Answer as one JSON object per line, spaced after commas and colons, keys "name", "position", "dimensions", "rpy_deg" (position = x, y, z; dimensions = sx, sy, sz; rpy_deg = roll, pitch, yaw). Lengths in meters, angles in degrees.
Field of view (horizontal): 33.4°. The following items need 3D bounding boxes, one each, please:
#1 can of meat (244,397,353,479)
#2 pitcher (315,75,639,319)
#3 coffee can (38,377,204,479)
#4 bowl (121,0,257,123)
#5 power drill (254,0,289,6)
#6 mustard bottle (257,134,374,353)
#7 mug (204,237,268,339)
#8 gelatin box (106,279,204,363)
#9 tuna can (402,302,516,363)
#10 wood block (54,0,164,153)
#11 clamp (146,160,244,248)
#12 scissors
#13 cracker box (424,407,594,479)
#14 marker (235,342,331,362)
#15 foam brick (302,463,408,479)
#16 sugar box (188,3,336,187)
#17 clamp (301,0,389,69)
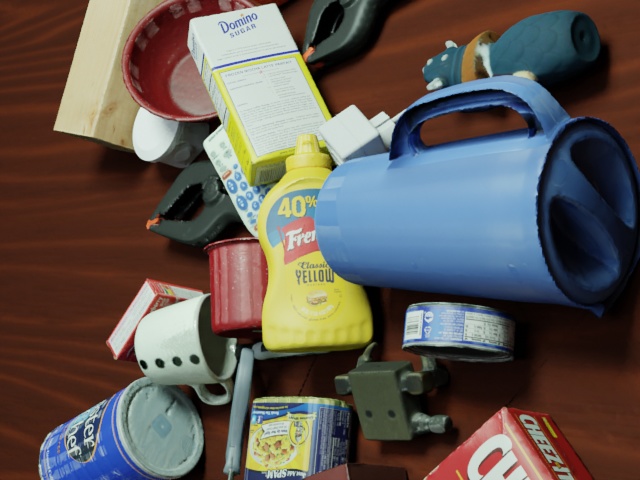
{"name": "can of meat", "position": [-0.019, 0.182, 0.932], "dimensions": [0.102, 0.057, 0.084], "rpy_deg": [-8, 71, 43]}
{"name": "pitcher", "position": [0.108, -0.027, 0.813], "dimensions": [0.243, 0.144, 0.149], "rpy_deg": [-1, 76, 47]}
{"name": "coffee can", "position": [-0.200, 0.209, 1.069], "dimensions": [0.141, 0.102, 0.103], "rpy_deg": [-31, 58, 35]}
{"name": "bowl", "position": [-0.121, -0.180, 1.111], "dimensions": [0.162, 0.055, 0.162], "rpy_deg": [-4, 64, 8]}
{"name": "power drill", "position": [-0.048, -0.342, 1.114], "dimensions": [0.185, 0.057, 0.187], "rpy_deg": [-24, 62, 38]}
{"name": "mustard bottle", "position": [-0.006, 0.001, 0.937], "dimensions": [0.096, 0.058, 0.191], "rpy_deg": [-3, 80, 0]}
{"name": "mug", "position": [-0.065, 0.049, 1.002], "dimensions": [0.117, 0.093, 0.081], "rpy_deg": [150, 120, -65]}
{"name": "gelatin box", "position": [-0.164, 0.087, 1.090], "dimensions": [0.089, 0.073, 0.030], "rpy_deg": [-56, 47, 17]}
{"name": "tuna can", "position": [0.107, 0.072, 0.819], "dimensions": [0.086, 0.086, 0.034], "rpy_deg": [-6, 73, 44]}
{"name": "wood block", "position": [-0.219, -0.209, 1.221], "dimensions": [0.091, 0.090, 0.206], "rpy_deg": [14, 89, 46]}
{"name": "clamp", "position": [-0.097, -0.059, 1.093], "dimensions": [0.210, 0.036, 0.164], "rpy_deg": [-17, 65, 36]}
{"name": "scissors", "position": [-0.075, 0.182, 0.948], "dimensions": [0.201, 0.016, 0.096], "rpy_deg": [-87, 5, -46]}
{"name": "cracker box", "position": [0.117, 0.251, 0.767], "dimensions": [0.214, 0.072, 0.164], "rpy_deg": [-49, 50, 22]}
{"name": "marker", "position": [-0.037, 0.102, 0.999], "dimensions": [0.121, 0.020, 0.020], "rpy_deg": [-12, 70, 42]}
{"name": "foam brick", "position": [0.032, 0.213, 0.858], "dimensions": [0.051, 0.078, 0.053], "rpy_deg": [-28, 61, 35]}
{"name": "sugar box", "position": [-0.055, -0.141, 1.019], "dimensions": [0.048, 0.093, 0.176], "rpy_deg": [107, 144, -56]}
{"name": "clamp", "position": [0.043, -0.230, 1.005], "dimensions": [0.120, 0.039, 0.172], "rpy_deg": [50, 119, 46]}
